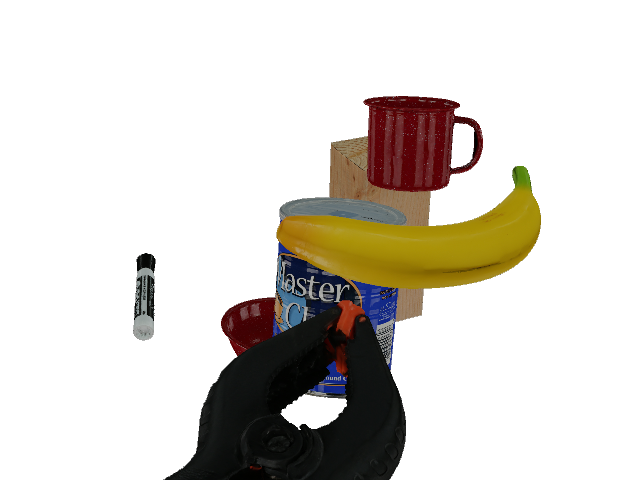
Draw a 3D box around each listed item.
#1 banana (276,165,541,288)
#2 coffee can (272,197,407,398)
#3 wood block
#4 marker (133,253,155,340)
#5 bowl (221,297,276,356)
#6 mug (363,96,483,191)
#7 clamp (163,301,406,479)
[{"bbox_3d":[0.069,0.000,0.646,0.197,0.037,0.070,-12,46,-33],"label":"banana"},{"bbox_3d":[0.013,0.044,0.873,0.103,0.140,0.103,4,15,-1],"label":"coffee can"},{"bbox_3d":[0.066,-0.011,1.250,0.090,0.206,0.090,-12,30,-23],"label":"wood block"},{"bbox_3d":[-0.168,0.051,1.021,0.020,0.020,0.121,0,34,-8],"label":"marker"},{"bbox_3d":[-0.048,0.132,1.363,0.162,0.055,0.162,5,23,-2],"label":"bowl"},{"bbox_3d":[0.099,-0.094,1.038,0.117,0.081,0.093,3,15,6],"label":"mug"},{"bbox_3d":[-0.008,0.092,0.388,0.120,0.039,0.171,25,49,18],"label":"clamp"}]
